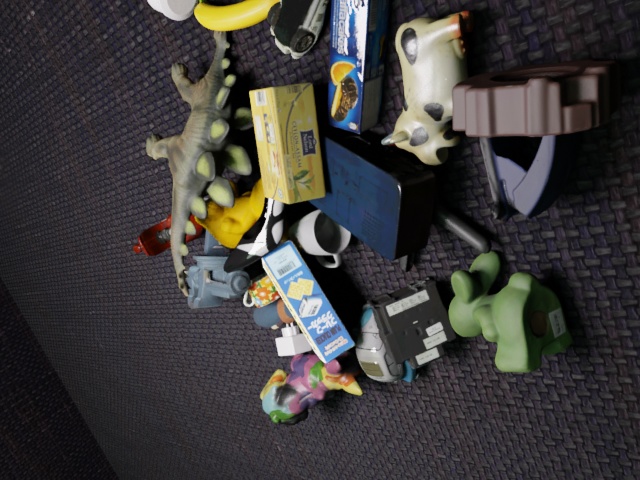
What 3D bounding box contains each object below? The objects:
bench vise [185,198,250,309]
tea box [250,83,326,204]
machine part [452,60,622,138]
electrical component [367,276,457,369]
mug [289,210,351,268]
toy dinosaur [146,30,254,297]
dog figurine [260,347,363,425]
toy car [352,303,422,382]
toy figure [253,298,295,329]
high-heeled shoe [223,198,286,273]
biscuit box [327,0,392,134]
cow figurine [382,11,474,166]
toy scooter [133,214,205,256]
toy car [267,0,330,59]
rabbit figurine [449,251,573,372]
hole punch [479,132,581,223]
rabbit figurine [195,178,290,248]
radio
[{"bbox_3d":[-0.221,0.027,1.137,0.224,0.129,0.240,3,92,61],"label":"bench vise"},{"bbox_3d":[-0.049,-0.146,0.814,0.098,0.068,0.169,24,125,60],"label":"tea box"},{"bbox_3d":[0.234,-0.158,0.587,0.180,0.179,0.056,6,116,39],"label":"machine part"},{"bbox_3d":[0.153,0.141,0.880,0.058,0.115,0.134,-126,16,-80],"label":"electrical component"},{"bbox_3d":[-0.002,-0.003,0.961,0.107,0.081,0.109,-2,119,55],"label":"mug"},{"bbox_3d":[-0.210,-0.145,0.934,0.199,0.105,0.470,24,104,41],"label":"toy dinosaur"},{"bbox_3d":[-0.007,0.291,1.079,0.108,0.191,0.219,53,150,-6],"label":"dog figurine"},{"bbox_3d":[0.113,0.197,0.966,0.109,0.103,0.161,-1,113,43],"label":"toy car"},{"bbox_3d":[-0.079,0.147,1.135,0.154,0.058,0.064,-21,107,41],"label":"toy figure"},{"bbox_3d":[-0.109,-0.062,0.922,0.249,0.086,0.145,-40,104,5],"label":"high-heeled shoe"},{"bbox_3d":[0.053,-0.257,0.758,0.063,0.059,0.202,23,129,29],"label":"biscuit box"},{"bbox_3d":[0.142,-0.190,0.707,0.127,0.085,0.194,5,122,32],"label":"cow figurine"},{"bbox_3d":[-0.341,-0.014,1.203,0.184,0.135,0.075,-17,102,44],"label":"toy scooter"},{"bbox_3d":[-0.016,-0.350,0.762,0.073,0.056,0.201,51,141,13],"label":"toy car"},{"bbox_3d":[0.247,0.106,0.785,0.170,0.121,0.159,-8,108,59],"label":"rabbit figurine"},{"bbox_3d":[0.260,-0.087,0.641,0.092,0.142,0.115,-6,100,39],"label":"hole punch"},{"bbox_3d":[-0.125,-0.051,1.012,0.173,0.122,0.162,-33,95,28],"label":"rabbit figurine"},{"bbox_3d":[0.066,-0.081,0.808,0.230,0.073,0.131,38,136,40],"label":"radio"}]
